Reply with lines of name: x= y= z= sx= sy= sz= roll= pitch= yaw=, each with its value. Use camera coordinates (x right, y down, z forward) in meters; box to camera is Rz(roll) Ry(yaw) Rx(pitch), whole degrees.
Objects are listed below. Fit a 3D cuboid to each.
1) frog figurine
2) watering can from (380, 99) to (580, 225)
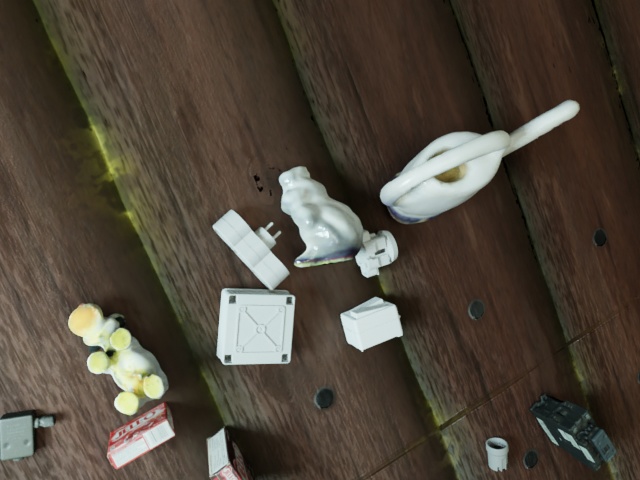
frog figurine: x=0.002 y=-0.041 z=0.810 sx=0.138 sy=0.122 sz=0.160 roll=-2 pitch=83 yaw=-52
watering can: x=0.239 y=-0.122 z=0.838 sx=0.350 sy=0.221 sz=0.105 roll=-23 pitch=82 yaw=-18
